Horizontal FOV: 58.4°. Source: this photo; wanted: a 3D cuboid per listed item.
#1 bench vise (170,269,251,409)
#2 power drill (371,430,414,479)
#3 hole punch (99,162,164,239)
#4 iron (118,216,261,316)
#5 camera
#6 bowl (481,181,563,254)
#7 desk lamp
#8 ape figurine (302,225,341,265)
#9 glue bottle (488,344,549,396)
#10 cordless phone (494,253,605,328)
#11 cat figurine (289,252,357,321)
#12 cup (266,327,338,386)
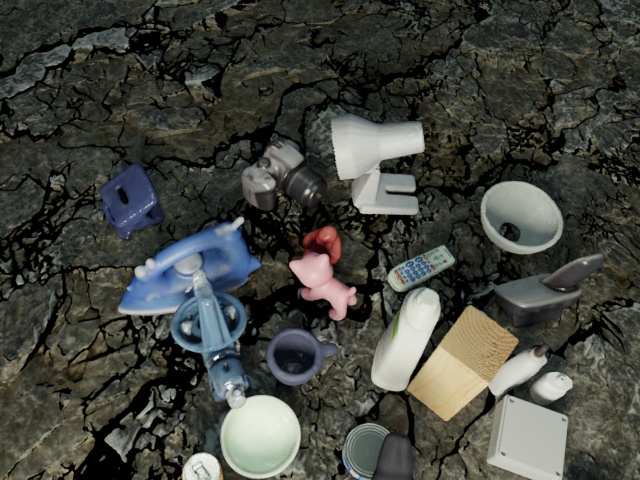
[{"bbox_3d":[-0.152,0.146,0.893,0.122,0.220,0.207,-35,69,-24],"label":"bench vise"},{"bbox_3d":[0.079,0.395,0.778,0.075,0.208,0.229,9,58,-2],"label":"power drill"},{"bbox_3d":[-0.357,-0.075,1.076,0.101,0.091,0.108,-24,65,-20],"label":"hole punch"},{"bbox_3d":[-0.235,0.042,0.991,0.259,0.141,0.118,-25,65,-20],"label":"iron"},{"bbox_3d":[-0.063,-0.122,1.136,0.136,0.101,0.143,37,62,15],"label":"camera"},{"bbox_3d":[0.395,-0.033,1.157,0.167,0.075,0.167,3,59,-5],"label":"bowl"},{"bbox_3d":[0.111,-0.151,1.110,0.203,0.213,0.118,1,59,-6],"label":"desk lamp"},{"bbox_3d":[0.010,0.004,1.075,0.076,0.092,0.077,-35,68,-24],"label":"ape figurine"},{"bbox_3d":[0.338,0.207,0.946,0.078,0.173,0.037,-19,63,-17],"label":"glue bottle"},{"bbox_3d":[0.411,0.075,1.028,0.148,0.185,0.094,-14,62,-15],"label":"cordless phone"},{"bbox_3d":[0.009,0.071,1.019,0.127,0.118,0.067,30,60,11],"label":"cat figurine"},{"bbox_3d":[-0.031,0.200,0.949,0.118,0.095,0.091,-9,60,-12],"label":"cup"}]
